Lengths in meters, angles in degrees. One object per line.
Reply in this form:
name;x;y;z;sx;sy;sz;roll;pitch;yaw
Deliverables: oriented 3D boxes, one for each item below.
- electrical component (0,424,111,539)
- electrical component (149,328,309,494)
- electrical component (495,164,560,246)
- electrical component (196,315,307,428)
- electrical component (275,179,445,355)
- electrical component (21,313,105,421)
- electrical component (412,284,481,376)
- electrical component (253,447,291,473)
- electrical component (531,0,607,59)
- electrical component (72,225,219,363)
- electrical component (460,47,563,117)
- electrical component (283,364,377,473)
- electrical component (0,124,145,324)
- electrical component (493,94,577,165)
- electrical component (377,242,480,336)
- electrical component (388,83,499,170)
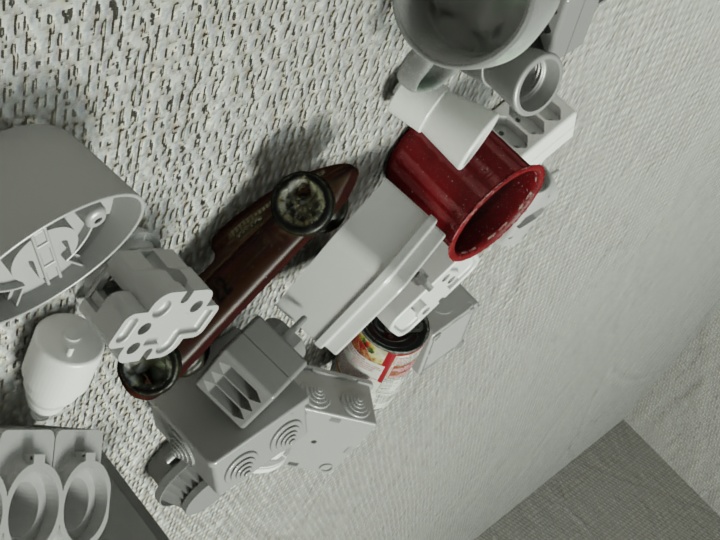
electrical component;-0.213;0.135;0.618;0.150;0.062;0.089;21;71;-68
electrical component;-0.096;0.103;0.785;0.100;0.100;0.048;-33;145;-27
electrical component;0.154;-0.069;0.984;0.079;0.043;0.077;-31;157;-31
electrical component;-0.063;0.059;0.737;0.076;0.047;0.065;-45;179;-36
electrical component;0.000;0.000;0.759;0.078;0.057;0.113;-49;-179;-41
electrical component;-0.177;0.060;0.627;0.040;0.040;0.078;-20;150;-47
electrical component;0.065;0.050;1.031;0.062;0.061;0.096;-33;158;-25
electrical component;-0.087;0.118;0.859;0.080;0.080;0.051;-16;141;-52
electrical component;0.141;-0.187;0.719;0.077;0.047;0.065;-34;158;-22
electrical component;-0.125;0.012;0.603;0.058;0.057;0.078;-52;158;22
electrical component;0.096;-0.135;0.711;0.044;0.065;0.044;-27;137;-28
electrical component;-0.043;0.132;0.943;0.100;0.048;0.099;17;131;-29
electrical component;-0.150;-0.016;0.490;0.099;0.064;0.099;-37;159;-16
electrical component;0.133;-0.104;0.871;0.066;0.047;0.076;-39;160;-9
electrical component;0.044;0.000;0.893;0.095;0.059;0.054;-44;160;2
electrical component;0.051;-0.101;0.695;0.044;0.065;0.044;-53;175;-7
